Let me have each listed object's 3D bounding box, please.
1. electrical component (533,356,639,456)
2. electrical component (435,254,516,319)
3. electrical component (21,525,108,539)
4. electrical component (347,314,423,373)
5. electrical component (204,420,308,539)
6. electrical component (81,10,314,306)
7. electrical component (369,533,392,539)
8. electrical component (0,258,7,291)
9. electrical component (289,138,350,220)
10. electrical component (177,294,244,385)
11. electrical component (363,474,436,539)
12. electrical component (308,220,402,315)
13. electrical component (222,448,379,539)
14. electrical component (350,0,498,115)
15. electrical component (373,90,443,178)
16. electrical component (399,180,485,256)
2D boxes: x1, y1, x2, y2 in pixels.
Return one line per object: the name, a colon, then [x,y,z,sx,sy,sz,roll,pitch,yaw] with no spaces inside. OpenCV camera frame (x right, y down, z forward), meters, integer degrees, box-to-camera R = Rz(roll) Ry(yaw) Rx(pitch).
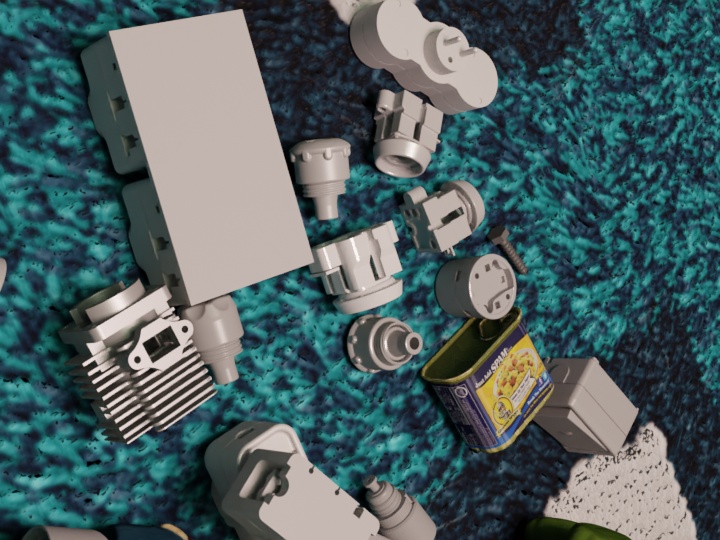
electrical component: [0.205,0.132,0.987,0.096,0.062,0.061,47,61,-25]
electrical component: [0.098,0.015,0.924,0.055,0.047,0.055,3,86,-37]
electrical component: [-0.190,0.207,0.661,0.064,0.099,0.099,10,81,-42]
electrical component: [0.023,0.058,0.855,0.048,0.062,0.048,3,85,-37]
electrical component: [-0.069,0.159,0.780,0.054,0.059,0.095,-31,105,-34]
electrical component: [-0.116,-0.077,0.759,0.105,0.060,0.186,-20,98,-37]
electrical component: [-0.007,0.258,0.809,0.121,0.063,0.078,-63,161,-22]
electrical component: [-0.253,0.003,0.661,0.055,0.045,0.045,28,70,-32]
electrical component: [-0.029,-0.071,0.837,0.048,0.048,0.062,-12,101,-37]
electrical component: [-0.104,0.051,0.771,0.043,0.043,0.062,-22,101,-36]
electrical component: [0.028,0.195,0.863,0.040,0.040,0.078,-48,114,-29]
electrical component: [0.000,0.000,0.845,0.078,0.058,0.057,-23,98,-36]
electrical component: [-0.042,0.165,0.725,0.089,0.056,0.050,45,62,-26]
electrical component: [0.066,-0.181,0.897,0.138,0.074,0.052,26,72,-33]
electrical component: [0.037,-0.110,0.889,0.066,0.048,0.055,25,64,-33]
electrical component: [0.072,-0.046,0.911,0.055,0.048,0.066,-30,104,-27]
